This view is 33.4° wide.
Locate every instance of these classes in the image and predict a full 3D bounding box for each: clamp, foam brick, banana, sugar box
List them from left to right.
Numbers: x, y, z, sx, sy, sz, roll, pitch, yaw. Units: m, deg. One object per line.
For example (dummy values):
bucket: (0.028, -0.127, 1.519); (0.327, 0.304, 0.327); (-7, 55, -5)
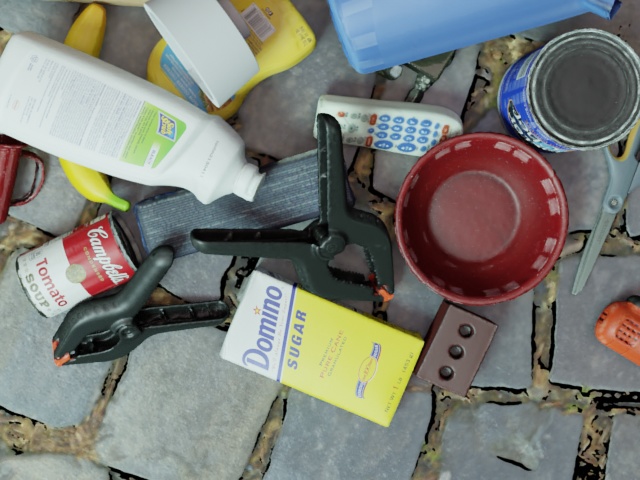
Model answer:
banana: (-0.222, -0.121, 1.010); (0.069, 0.037, 0.198); (-8, 93, 7)
clamp: (-0.181, 0.066, 0.997); (0.171, 0.039, 0.120); (-22, 133, 2)
clamp: (-0.006, 0.001, 0.966); (0.164, 0.036, 0.209); (-36, 130, 5)
sugar box: (0.001, 0.101, 1.022); (0.176, 0.048, 0.093); (22, 93, -3)
foam brick: (0.127, 0.103, 1.019); (0.053, 0.051, 0.078); (24, 93, -2)

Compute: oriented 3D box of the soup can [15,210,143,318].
soup can: (-0.225, 0.023, 1.006); (0.102, 0.068, 0.068); (-25, 93, 2)

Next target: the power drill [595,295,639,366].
power drill: (0.382, 0.062, 1.014); (0.184, 0.057, 0.188); (30, 93, -2)

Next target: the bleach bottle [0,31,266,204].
bleach bottle: (-0.170, -0.093, 0.954); (0.251, 0.068, 0.103); (26, 101, 3)

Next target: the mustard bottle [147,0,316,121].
mustard bottle: (-0.103, -0.162, 0.999); (0.191, 0.058, 0.096); (-39, 92, 2)

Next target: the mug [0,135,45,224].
mug: (-0.315, -0.061, 0.996); (0.117, 0.093, 0.081); (5, 106, -39)

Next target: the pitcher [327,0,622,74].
pitcher: (0.127, -0.239, 0.919); (0.243, 0.149, 0.145); (-17, 114, 9)

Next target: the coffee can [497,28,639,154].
coffee can: (0.222, -0.130, 0.960); (0.103, 0.140, 0.103); (0, 93, 0)

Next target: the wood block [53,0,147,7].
wood block: (-0.222, -0.268, 0.977); (0.206, 0.090, 0.091); (3, 94, -1)

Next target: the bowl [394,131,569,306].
bowl: (0.149, -0.021, 1.009); (0.162, 0.055, 0.162); (0, 94, 0)

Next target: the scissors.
scissors: (0.302, -0.041, 1.028); (0.096, 0.016, 0.202); (6, 94, 0)
